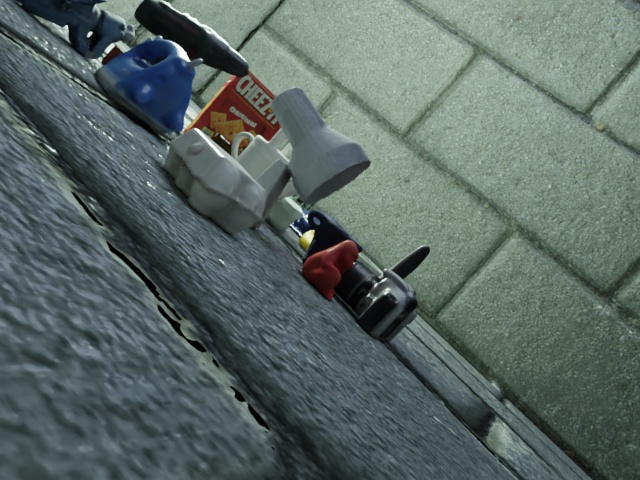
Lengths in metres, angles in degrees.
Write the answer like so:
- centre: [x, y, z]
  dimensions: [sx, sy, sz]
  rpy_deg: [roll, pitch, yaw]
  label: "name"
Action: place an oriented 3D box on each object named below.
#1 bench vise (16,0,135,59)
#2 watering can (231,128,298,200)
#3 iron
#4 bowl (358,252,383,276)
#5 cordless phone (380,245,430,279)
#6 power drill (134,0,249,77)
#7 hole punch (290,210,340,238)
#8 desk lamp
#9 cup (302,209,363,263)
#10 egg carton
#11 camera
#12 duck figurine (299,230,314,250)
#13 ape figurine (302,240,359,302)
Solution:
- centre: [-0.415, -0.464, 1.051]
  dimensions: [0.121, 0.219, 0.208]
  rpy_deg: [44, 3, 20]
  label: "bench vise"
- centre: [-0.086, -0.144, 1.070]
  dimensions: [0.173, 0.194, 0.101]
  rpy_deg: [42, 3, -8]
  label: "watering can"
- centre: [-0.289, -0.288, 0.971]
  dimensions: [0.257, 0.141, 0.119]
  rpy_deg: [46, 4, 42]
  label: "iron"
- centre: [0.097, 0.079, 1.408]
  dimensions: [0.167, 0.074, 0.167]
  rpy_deg: [43, 3, -3]
  label: "bowl"
- centre: [0.148, 0.070, 1.156]
  dimensions: [0.094, 0.185, 0.148]
  rpy_deg: [43, 3, 9]
  label: "cordless phone"
- centre: [-0.284, -0.341, 1.116]
  dimensions: [0.230, 0.208, 0.075]
  rpy_deg: [41, 3, -23]
  label: "power drill"
- centre: [-0.009, -0.032, 1.433]
  dimensions: [0.108, 0.091, 0.101]
  rpy_deg: [45, 4, 42]
  label: "hole punch"
- centre: [-0.058, -0.118, 0.890]
  dimensions: [0.203, 0.213, 0.118]
  rpy_deg: [43, 3, 8]
  label: "desk lamp"
- centre: [0.005, 0.010, 1.020]
  dimensions: [0.118, 0.095, 0.091]
  rpy_deg: [42, 3, -18]
  label: "cup"
- centre: [-0.132, -0.075, 0.714]
  dimensions: [0.108, 0.069, 0.150]
  rpy_deg: [39, 5, -46]
  label: "egg carton"
- centre: [0.095, 0.092, 0.979]
  dimensions: [0.136, 0.100, 0.144]
  rpy_deg: [44, 3, 22]
  label: "camera"
- centre: [0.011, 0.004, 1.250]
  dimensions: [0.104, 0.086, 0.078]
  rpy_deg: [45, 4, 39]
  label: "duck figurine"
- centre: [0.023, 0.039, 0.893]
  dimensions: [0.076, 0.092, 0.078]
  rpy_deg: [44, 3, 21]
  label: "ape figurine"
